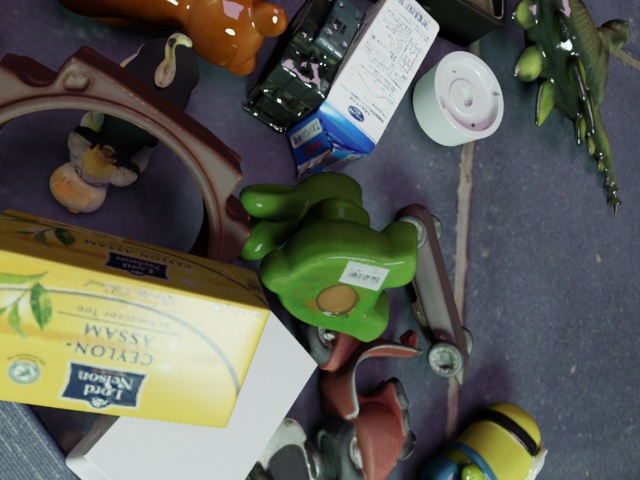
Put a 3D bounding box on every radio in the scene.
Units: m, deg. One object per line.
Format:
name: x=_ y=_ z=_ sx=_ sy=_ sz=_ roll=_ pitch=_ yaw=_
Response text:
radio: x=0.130 y=-0.351 z=0.673 sx=0.229 sy=0.073 sz=0.131 roll=16 pitch=74 yaw=-27

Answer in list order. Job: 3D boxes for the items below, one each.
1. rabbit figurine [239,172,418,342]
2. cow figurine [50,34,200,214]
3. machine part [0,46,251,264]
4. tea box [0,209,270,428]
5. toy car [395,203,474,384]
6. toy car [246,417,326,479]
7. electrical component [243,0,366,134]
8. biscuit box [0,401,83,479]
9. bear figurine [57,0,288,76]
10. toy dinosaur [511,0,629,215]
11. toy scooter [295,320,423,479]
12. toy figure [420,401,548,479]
rabbit figurine: x=-0.001 y=-0.002 z=0.521 sx=0.159 sy=0.121 sz=0.170 roll=5 pitch=38 yaw=-8
cow figurine: x=-0.162 y=-0.098 z=0.459 sx=0.068 sy=0.098 sz=0.167 roll=35 pitch=66 yaw=-26
machine part: x=-0.168 y=-0.017 z=0.392 sx=0.201 sy=0.087 sz=0.201 roll=36 pitch=99 yaw=-23
tea box: x=-0.129 y=0.053 z=0.346 sx=0.169 sy=0.068 sz=0.098 roll=14 pitch=106 yaw=-21
toy car: x=0.124 y=0.058 z=0.596 sx=0.089 sy=0.053 sz=0.202 roll=-13 pitch=88 yaw=-69
toy car: x=-0.023 y=0.266 z=0.490 sx=0.073 sy=0.056 sz=0.201 roll=-13 pitch=88 yaw=-35
electrical component: x=-0.013 y=-0.181 z=0.532 sx=0.058 sy=0.134 sz=0.115 roll=29 pitch=70 yaw=-20
biscuit box: x=-0.234 y=0.152 z=0.395 sx=0.063 sy=0.059 sz=0.202 roll=-35 pitch=97 yaw=-29
bear figurine: x=-0.131 y=-0.237 z=0.484 sx=0.196 sy=0.120 sz=0.132 roll=8 pitch=75 yaw=-24
toy dinosaur: x=0.343 y=-0.241 z=0.737 sx=0.470 sy=0.105 sz=0.198 roll=47 pitch=57 yaw=-27
toy scooter: x=0.053 y=0.151 z=0.542 sx=0.135 sy=0.075 sz=0.184 roll=-5 pitch=79 yaw=-30
toy figure: x=0.172 y=0.246 z=0.583 sx=0.180 sy=0.082 sz=0.089 roll=-21 pitch=93 yaw=-27
